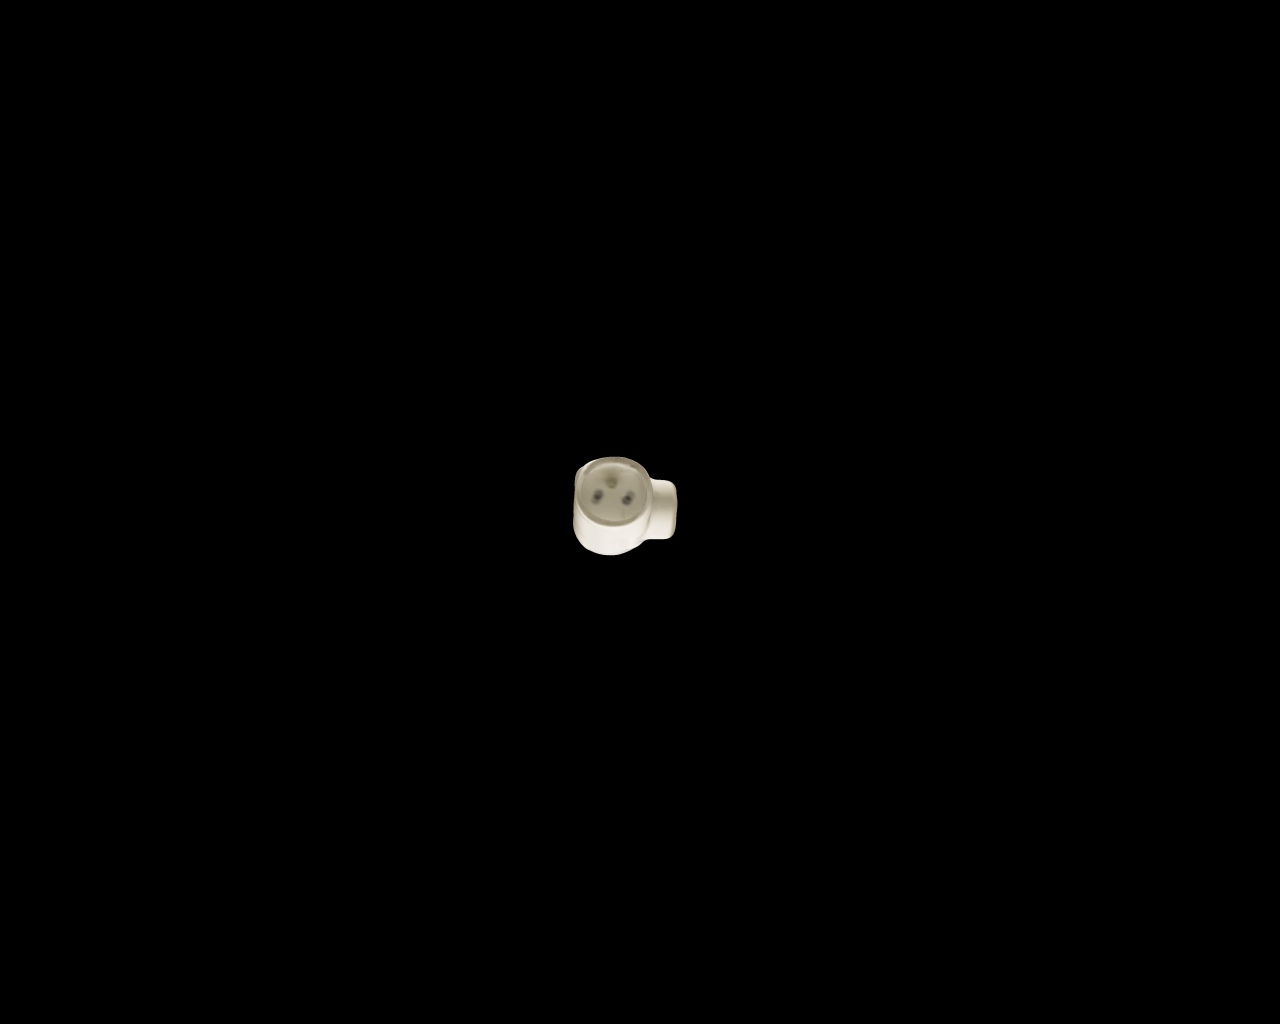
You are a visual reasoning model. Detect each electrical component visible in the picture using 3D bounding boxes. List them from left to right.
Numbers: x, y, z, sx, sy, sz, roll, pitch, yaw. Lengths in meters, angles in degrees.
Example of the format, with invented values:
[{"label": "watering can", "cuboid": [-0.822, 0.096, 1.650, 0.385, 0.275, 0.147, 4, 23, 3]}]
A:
[{"label": "electrical component", "cuboid": [0.001, -0.003, 0.650, 0.079, 0.043, 0.077, 1, -15, -4]}]
